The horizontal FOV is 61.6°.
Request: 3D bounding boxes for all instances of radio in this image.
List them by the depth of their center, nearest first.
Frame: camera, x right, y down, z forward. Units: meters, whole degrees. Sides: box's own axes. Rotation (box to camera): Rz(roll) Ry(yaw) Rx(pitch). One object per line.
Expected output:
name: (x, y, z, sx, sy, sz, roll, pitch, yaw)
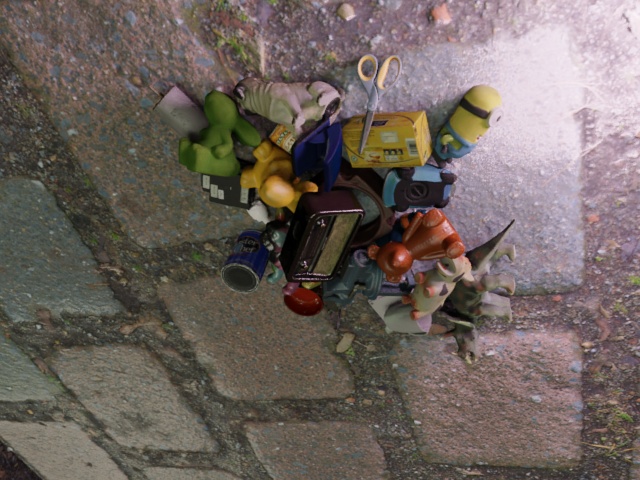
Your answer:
radio: (-0.002, -0.004, 1.198, 0.131, 0.073, 0.229, -2, 134, -27)

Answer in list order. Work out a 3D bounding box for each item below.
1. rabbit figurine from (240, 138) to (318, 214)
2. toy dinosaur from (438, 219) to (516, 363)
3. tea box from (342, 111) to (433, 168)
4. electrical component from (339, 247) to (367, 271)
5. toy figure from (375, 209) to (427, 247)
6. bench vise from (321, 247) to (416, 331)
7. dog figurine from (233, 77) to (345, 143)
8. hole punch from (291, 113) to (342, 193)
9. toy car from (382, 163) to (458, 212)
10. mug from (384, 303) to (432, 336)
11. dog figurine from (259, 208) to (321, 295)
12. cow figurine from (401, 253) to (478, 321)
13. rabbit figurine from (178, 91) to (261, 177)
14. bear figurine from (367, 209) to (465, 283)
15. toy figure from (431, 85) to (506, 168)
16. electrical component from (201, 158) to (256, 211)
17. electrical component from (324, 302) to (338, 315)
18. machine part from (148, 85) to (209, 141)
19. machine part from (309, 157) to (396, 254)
rabbit figurine: (-0.094, -0.117, 1.172, 0.162, 0.173, 0.122, 35, 108, -21)
toy dinosaur: (0.375, 0.110, 1.318, 0.192, 0.131, 0.404, 0, 122, 14)
tea box: (0.139, -0.207, 1.116, 0.170, 0.068, 0.098, 7, 132, 34)
electrical component: (0.082, 0.055, 1.392, 0.078, 0.045, 0.102, -13, 133, -12)
toy figure: (0.200, -0.028, 1.283, 0.064, 0.058, 0.154, 38, 123, -24)
bench vise: (0.129, 0.112, 1.327, 0.241, 0.129, 0.223, 6, 130, -12)
dog figurine: (-0.066, -0.301, 1.119, 0.191, 0.172, 0.121, 43, 148, 21)
hole punch: (0.011, -0.175, 1.106, 0.092, 0.116, 0.142, 35, 158, 22)
toy car: (0.210, -0.129, 1.166, 0.162, 0.103, 0.109, -2, 129, -4)
mug: (0.226, 0.204, 1.380, 0.107, 0.081, 0.109, -10, 132, 36)
dog figurine: (-0.062, 0.017, 1.331, 0.191, 0.109, 0.219, -17, 126, -29)
cow figurine: (0.282, 0.100, 1.252, 0.127, 0.086, 0.194, -12, 144, -27)
rabbit figurine: (-0.206, -0.222, 1.130, 0.159, 0.121, 0.170, 9, 103, -23)
bear figurine: (0.201, 0.018, 1.170, 0.196, 0.132, 0.120, -33, 93, 14)
toy figure: (0.292, -0.228, 1.082, 0.089, 0.082, 0.180, 32, 131, -14)
electrical component: (-0.222, -0.143, 1.298, 0.134, 0.058, 0.114, 15, 128, 2)
electrical component: (0.030, 0.174, 1.513, 0.063, 0.021, 0.094, 25, 131, -6)
machine part: (-0.286, -0.259, 1.205, 0.079, 0.079, 0.243, -33, 115, 33)
machine part: (0.064, -0.076, 1.260, 0.201, 0.087, 0.201, -33, 116, 33)
